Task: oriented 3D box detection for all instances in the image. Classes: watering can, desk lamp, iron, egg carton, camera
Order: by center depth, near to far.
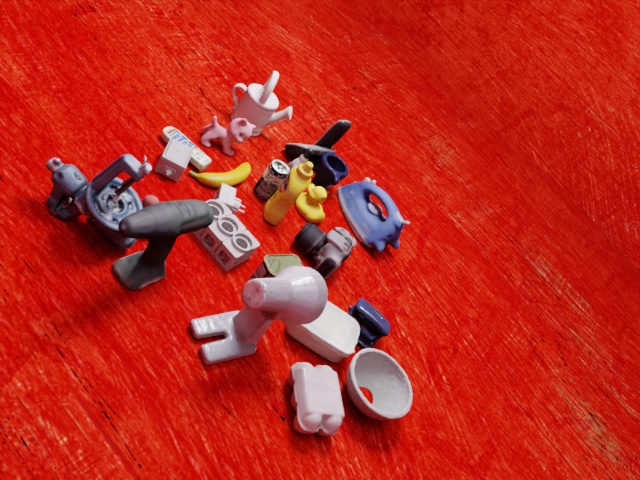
[{"bbox_3d":[-0.113,0.141,1.125,0.204,0.213,0.117,-6,58,-45],"label":"desk lamp"},{"bbox_3d":[-0.010,0.322,1.160,0.107,0.069,0.150,16,44,-31],"label":"egg carton"},{"bbox_3d":[0.013,0.005,1.470,0.137,0.100,0.143,41,37,-2],"label":"camera"},{"bbox_3d":[-0.161,-0.395,1.632,0.173,0.193,0.100,14,45,-33],"label":"watering can"},{"bbox_3d":[0.154,-0.094,1.662,0.119,0.141,0.258,-11,61,-47],"label":"iron"}]

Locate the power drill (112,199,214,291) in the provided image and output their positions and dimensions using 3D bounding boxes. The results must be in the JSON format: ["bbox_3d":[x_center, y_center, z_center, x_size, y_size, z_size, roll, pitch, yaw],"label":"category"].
[{"bbox_3d":[-0.312,0.003,1.087,0.075,0.208,0.230,49,37,9],"label":"power drill"}]

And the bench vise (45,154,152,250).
[{"bbox_3d":[-0.416,-0.094,1.079,0.208,0.219,0.121,24,40,-23],"label":"bench vise"}]

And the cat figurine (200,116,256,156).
[{"bbox_3d":[-0.238,-0.292,1.523,0.128,0.117,0.067,17,43,-30],"label":"cat figurine"}]

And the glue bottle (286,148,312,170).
[{"bbox_3d":[-0.069,-0.180,1.519,0.037,0.173,0.078,18,43,-29],"label":"glue bottle"}]

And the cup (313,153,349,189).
[{"bbox_3d":[0.025,-0.184,1.674,0.092,0.094,0.117,20,42,-27],"label":"cup"}]

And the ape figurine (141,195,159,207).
[{"bbox_3d":[-0.362,-0.059,1.200,0.078,0.092,0.076,-13,62,-48],"label":"ape figurine"}]

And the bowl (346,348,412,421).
[{"bbox_3d":[0.118,0.329,1.264,0.168,0.074,0.167,25,40,-22],"label":"bowl"}]

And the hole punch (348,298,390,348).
[{"bbox_3d":[0.120,0.192,1.388,0.108,0.091,0.101,43,37,1],"label":"hole punch"}]

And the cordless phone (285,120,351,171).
[{"bbox_3d":[-0.003,-0.295,1.683,0.148,0.184,0.094,-5,57,-44],"label":"cordless phone"}]

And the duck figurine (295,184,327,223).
[{"bbox_3d":[-0.013,-0.105,1.569,0.078,0.086,0.104,-9,60,-46],"label":"duck figurine"}]
